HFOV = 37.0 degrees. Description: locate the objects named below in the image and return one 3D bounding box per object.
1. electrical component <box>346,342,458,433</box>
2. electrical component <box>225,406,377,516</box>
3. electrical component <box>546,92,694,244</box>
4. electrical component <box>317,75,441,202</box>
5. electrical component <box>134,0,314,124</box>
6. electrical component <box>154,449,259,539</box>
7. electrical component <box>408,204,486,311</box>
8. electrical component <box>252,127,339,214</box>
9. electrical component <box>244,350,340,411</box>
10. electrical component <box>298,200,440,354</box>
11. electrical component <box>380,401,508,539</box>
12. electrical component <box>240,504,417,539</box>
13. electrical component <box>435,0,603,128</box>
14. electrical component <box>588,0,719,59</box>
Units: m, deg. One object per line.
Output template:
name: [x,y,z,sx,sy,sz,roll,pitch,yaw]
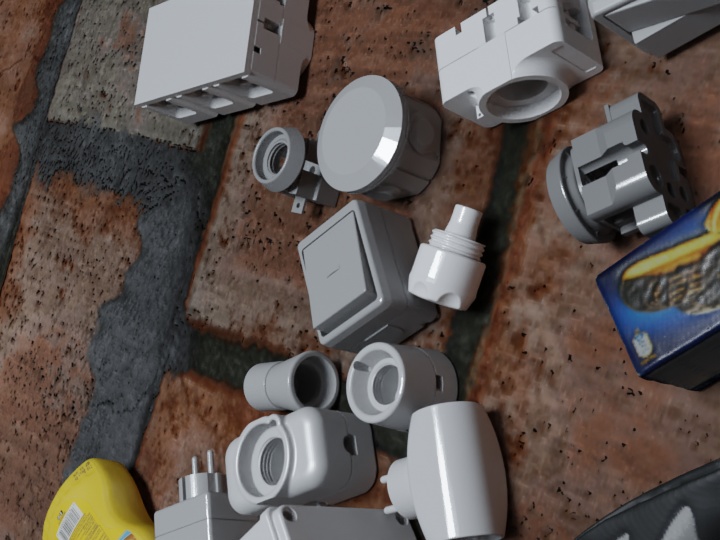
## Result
electrical component: [0.025,0.073,0.669,0.055,0.047,0.055,-16,67,43]
electrical component: [-0.044,0.129,0.716,0.095,0.059,0.053,-29,59,38]
electrical component: [0.139,-0.048,0.581,0.057,0.058,0.078,-25,61,36]
electrical component: [0.013,-0.087,0.728,0.080,0.051,0.080,-16,67,43]
electrical component: [-0.111,-0.178,0.878,0.150,0.062,0.089,-5,75,46]
electrical component: [-0.113,0.171,0.784,0.066,0.047,0.076,-28,59,38]
electrical component: [0.057,-0.009,0.663,0.043,0.043,0.062,20,92,47]
electrical component: [-0.044,-0.076,0.781,0.048,0.055,0.066,14,88,48]
electrical component: [-0.051,0.081,0.753,0.065,0.044,0.044,-11,70,49]
electrical component: [0.000,0.000,0.707,0.062,0.061,0.096,-37,54,33]
electrical component: [0.043,0.125,0.635,0.079,0.043,0.077,-24,62,36]
electrical component: [-0.008,0.196,0.622,0.056,0.109,0.108,-48,48,29]
electrical component: [0.096,-0.127,0.654,0.089,0.050,0.055,-24,61,39]
electrical component: [0.175,-0.161,0.572,0.096,0.062,0.061,-19,65,42]
